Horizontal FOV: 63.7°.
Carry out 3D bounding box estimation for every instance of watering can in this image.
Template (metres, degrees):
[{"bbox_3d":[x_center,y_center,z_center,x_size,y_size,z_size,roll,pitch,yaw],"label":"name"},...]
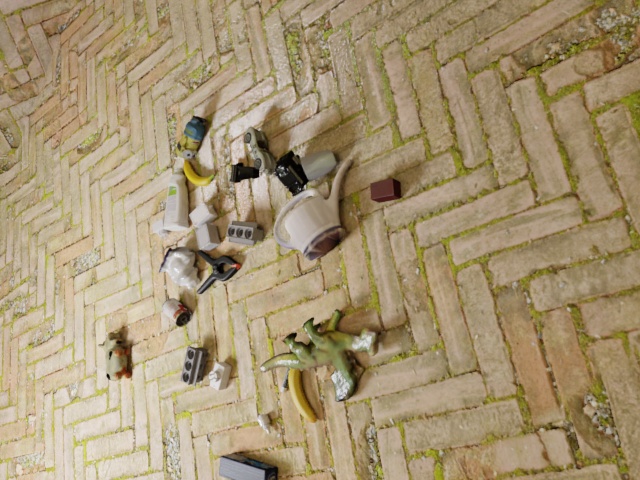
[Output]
[{"bbox_3d":[0.005,-0.081,1.602,0.345,0.103,0.228,-39,62,12],"label":"watering can"}]

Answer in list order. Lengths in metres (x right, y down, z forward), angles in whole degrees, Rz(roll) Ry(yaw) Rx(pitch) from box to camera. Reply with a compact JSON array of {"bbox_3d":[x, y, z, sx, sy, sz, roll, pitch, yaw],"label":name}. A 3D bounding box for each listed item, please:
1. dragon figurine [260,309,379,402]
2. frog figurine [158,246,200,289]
[{"bbox_3d":[0.012,0.363,1.513,0.405,0.122,0.246,-43,68,23],"label":"dragon figurine"},{"bbox_3d":[-0.513,0.106,1.949,0.159,0.123,0.137,32,93,-1],"label":"frog figurine"}]
